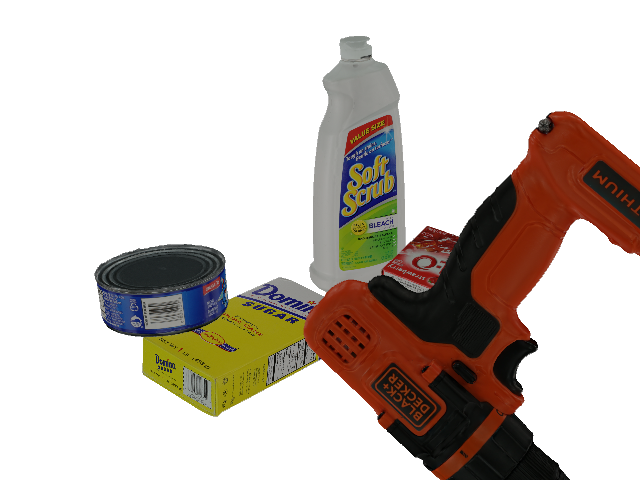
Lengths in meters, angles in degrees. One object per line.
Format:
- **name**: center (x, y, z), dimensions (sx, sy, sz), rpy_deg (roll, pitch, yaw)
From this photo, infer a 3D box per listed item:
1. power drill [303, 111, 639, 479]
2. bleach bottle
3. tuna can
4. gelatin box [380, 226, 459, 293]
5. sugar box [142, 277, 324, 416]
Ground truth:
- **power drill**: center (0.109, 0.044, 0.538), dimensions (0.184, 0.188, 0.057), rpy_deg (42, 13, 5)
- **bleach bottle**: center (0.033, -0.077, 1.076), dimensions (0.102, 0.251, 0.068), rpy_deg (-11, 23, -17)
- **tuna can**: center (-0.104, 0.032, 0.705), dimensions (0.086, 0.034, 0.086), rpy_deg (-4, 19, 1)
- **gelatin box**: center (0.104, 0.028, 0.843), dimensions (0.089, 0.030, 0.073), rpy_deg (21, 41, 28)
- **sugar box**: center (-0.063, 0.090, 0.955), dimensions (0.093, 0.048, 0.175), rpy_deg (24, 34, 34)
